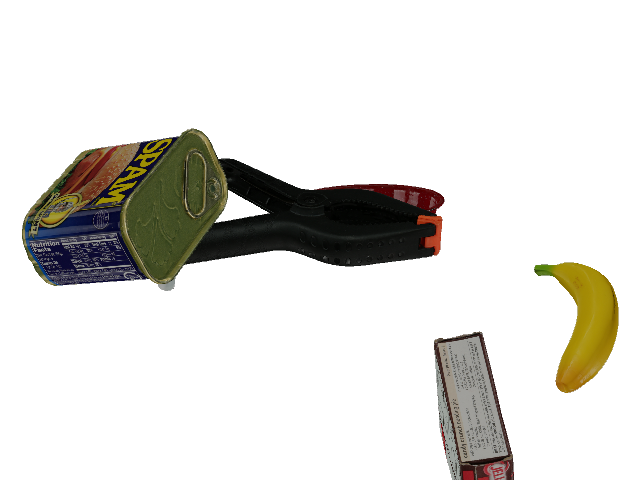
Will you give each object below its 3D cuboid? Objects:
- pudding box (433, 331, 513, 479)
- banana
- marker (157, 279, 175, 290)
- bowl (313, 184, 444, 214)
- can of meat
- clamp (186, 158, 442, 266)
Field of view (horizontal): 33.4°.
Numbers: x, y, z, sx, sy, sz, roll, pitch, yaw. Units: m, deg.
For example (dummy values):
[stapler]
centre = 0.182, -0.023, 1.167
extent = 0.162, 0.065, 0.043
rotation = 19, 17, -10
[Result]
[pudding box]
centre = 0.105, 0.133, 0.724
extent = 0.039, 0.090, 0.113
rotation = -9, 41, 0
[banana]
centre = 0.246, 0.072, 0.998
extent = 0.070, 0.037, 0.197
rotation = -26, 24, 19
[marker]
centre = -0.163, 0.007, 1.169
extent = 0.020, 0.121, 0.020
rotation = 8, 42, -8
[bowl]
centre = 0.046, -0.016, 1.084
extent = 0.162, 0.055, 0.162
rotation = -3, 14, 0
[can of meat]
centre = -0.117, -0.018, 0.636
extent = 0.084, 0.057, 0.102
rotation = -5, 35, 29
[clamp]
centre = -0.012, -0.020, 0.824
extent = 0.210, 0.036, 0.164
rotation = 3, 28, 6
